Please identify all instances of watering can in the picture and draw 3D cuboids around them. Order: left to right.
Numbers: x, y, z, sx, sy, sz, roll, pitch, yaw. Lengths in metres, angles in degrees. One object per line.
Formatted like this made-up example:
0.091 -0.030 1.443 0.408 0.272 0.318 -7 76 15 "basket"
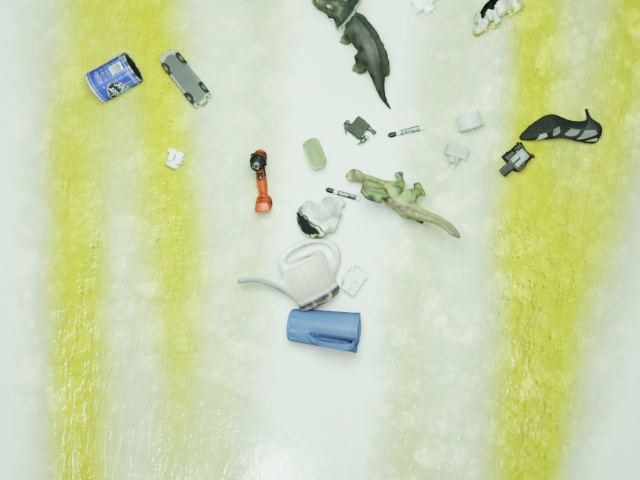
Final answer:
-0.076 0.132 1.695 0.349 0.104 0.223 -27 95 -11 "watering can"

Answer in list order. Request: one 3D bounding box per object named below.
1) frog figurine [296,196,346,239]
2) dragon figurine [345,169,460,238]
0.005 -0.085 1.694 0.138 0.120 0.162 32 55 17 "frog figurine"
0.225 -0.121 1.586 0.243 0.417 0.120 -1 121 -39 "dragon figurine"
